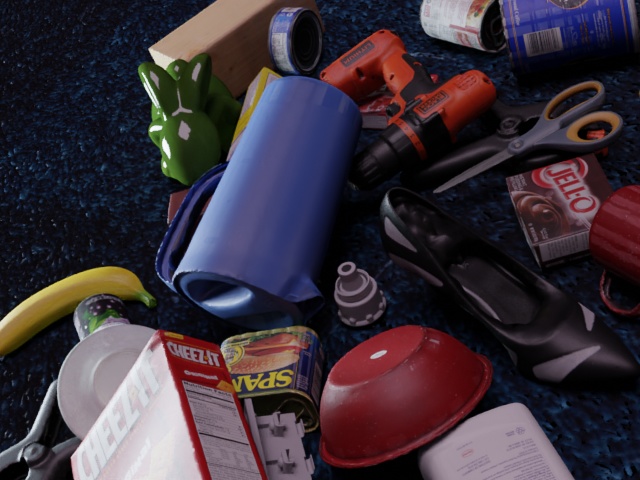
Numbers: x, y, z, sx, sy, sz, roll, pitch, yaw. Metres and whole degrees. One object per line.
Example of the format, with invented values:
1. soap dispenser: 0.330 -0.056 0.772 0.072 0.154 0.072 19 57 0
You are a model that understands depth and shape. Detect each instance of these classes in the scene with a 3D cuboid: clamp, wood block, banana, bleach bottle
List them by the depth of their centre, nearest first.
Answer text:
1. bleach bottle: 0.159 0.234 0.752 0.102 0.068 0.251 -25 42 0
2. clamp: -0.250 0.206 0.993 0.120 0.039 0.171 7 49 36
3. clamp: 0.202 -0.118 1.134 0.210 0.036 0.164 2 53 27
4. banana: -0.274 0.071 1.151 0.198 0.037 0.069 -20 38 4
5. wood block: -0.105 -0.262 1.400 0.206 0.090 0.091 -40 43 -19

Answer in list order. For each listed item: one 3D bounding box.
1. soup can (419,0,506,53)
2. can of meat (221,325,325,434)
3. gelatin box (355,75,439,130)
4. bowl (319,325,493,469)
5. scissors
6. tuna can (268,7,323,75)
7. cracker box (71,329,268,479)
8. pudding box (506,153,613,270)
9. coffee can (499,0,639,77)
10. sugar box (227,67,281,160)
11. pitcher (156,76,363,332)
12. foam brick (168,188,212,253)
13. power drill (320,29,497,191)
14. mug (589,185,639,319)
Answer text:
1. soup can: 0.179 -0.270 1.293 0.068 0.068 0.102 -42 43 -22
2. can of meat: -0.048 0.129 0.969 0.102 0.057 0.084 -9 39 15
3. gelatin box: 0.087 -0.162 1.245 0.089 0.030 0.073 7 49 31
4. bowl: 0.059 0.118 0.880 0.162 0.055 0.162 -27 13 7
5. scissors: 0.217 -0.087 1.066 0.201 0.016 0.096 -39 46 -7
6. tuna can: -0.030 -0.253 1.357 0.034 0.086 0.086 7 48 29
7. cracker box: -0.124 0.202 0.852 0.164 0.072 0.214 -54 36 21
8. pudding box: 0.236 -0.029 1.022 0.090 0.039 0.113 -17 40 7
9. coffee can: 0.279 -0.246 1.193 0.140 0.103 0.102 -10 42 16
10. sugar box: -0.050 -0.109 1.203 0.048 0.093 0.176 -45 23 42
11. pitcher: -0.051 -0.037 1.050 0.145 0.149 0.242 -40 27 62
12. foam brick: -0.122 -0.026 1.177 0.078 0.053 0.051 -15 41 7
13. power drill: 0.075 -0.146 1.167 0.184 0.057 0.188 -35 43 -6
14. mug: 0.284 0.012 0.928 0.082 0.093 0.117 35 102 51
